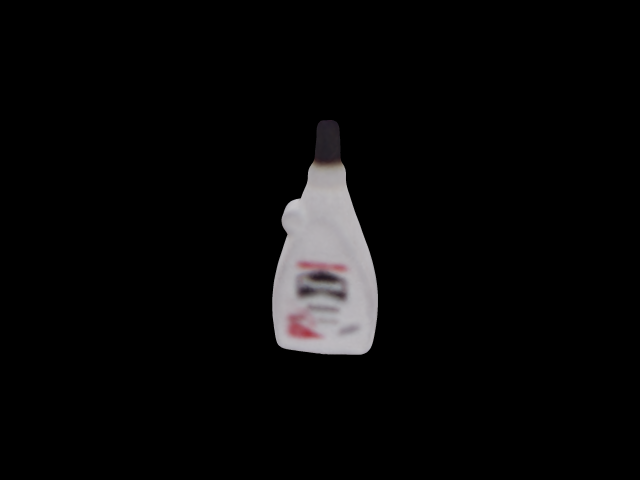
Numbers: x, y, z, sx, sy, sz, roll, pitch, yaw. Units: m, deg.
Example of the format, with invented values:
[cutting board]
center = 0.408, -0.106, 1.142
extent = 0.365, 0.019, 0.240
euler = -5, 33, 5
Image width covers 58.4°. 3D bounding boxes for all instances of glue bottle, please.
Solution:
[glue bottle]
center = 0.004, 0.001, 0.400
extent = 0.078, 0.173, 0.037
euler = 2, 27, 3
